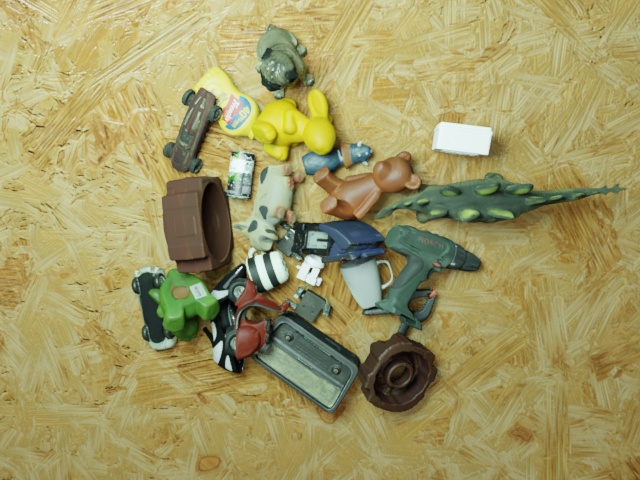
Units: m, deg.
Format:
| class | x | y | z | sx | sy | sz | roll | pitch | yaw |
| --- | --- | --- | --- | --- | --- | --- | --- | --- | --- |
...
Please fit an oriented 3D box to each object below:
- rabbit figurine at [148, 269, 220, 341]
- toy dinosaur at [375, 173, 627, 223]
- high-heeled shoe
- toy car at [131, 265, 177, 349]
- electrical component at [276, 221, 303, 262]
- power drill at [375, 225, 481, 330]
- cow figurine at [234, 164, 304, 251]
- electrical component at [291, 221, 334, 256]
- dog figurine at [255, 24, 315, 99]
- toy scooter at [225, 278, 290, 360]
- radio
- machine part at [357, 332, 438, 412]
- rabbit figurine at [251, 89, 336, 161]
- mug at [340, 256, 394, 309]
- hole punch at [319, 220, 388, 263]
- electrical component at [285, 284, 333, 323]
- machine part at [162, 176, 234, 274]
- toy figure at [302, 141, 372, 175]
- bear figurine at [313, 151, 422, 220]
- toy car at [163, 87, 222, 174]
| class | x | y | z | sx | sy | sz | roll | pitch | yaw |
| --- | --- | --- | --- | --- | --- | --- | --- | --- | --- |
| rabbit figurine | -0.314 | 0.155 | 1.186 | 0.121 | 0.170 | 0.159 | -27 | 61 | -33 |
| toy dinosaur | 0.346 | -0.080 | 1.094 | 0.472 | 0.198 | 0.105 | -8 | 97 | 9 |
| high-heeled shoe | -0.190 | 0.184 | 1.217 | 0.145 | 0.086 | 0.248 | 42 | 120 | 22 |
| toy car | -0.388 | 0.158 | 1.267 | 0.074 | 0.056 | 0.201 | -10 | 92 | 13 |
| electrical component | -0.067 | 0.004 | 1.232 | 0.094 | 0.021 | 0.063 | 42 | 97 | 8 |
| power drill | 0.223 | 0.084 | 1.143 | 0.232 | 0.086 | 0.207 | 28 | 89 | -19 |
| cow figurine | -0.117 | -0.071 | 1.194 | 0.127 | 0.085 | 0.194 | 7 | 84 | 37 |
| electrical component | -0.002 | -0.004 | 1.209 | 0.119 | 0.048 | 0.074 | -2 | 100 | -34 |
| dog figurine | -0.090 | -0.388 | 1.119 | 0.121 | 0.190 | 0.172 | -33 | 89 | 8 |
| toy scooter | -0.136 | 0.174 | 1.169 | 0.135 | 0.075 | 0.183 | 5 | 98 | -6 |
| radio | -0.028 | 0.271 | 1.226 | 0.230 | 0.073 | 0.131 | 34 | 97 | 2 |
| machine part | 0.170 | 0.292 | 1.185 | 0.179 | 0.056 | 0.179 | -6 | 109 | -18 |
| rabbit figurine | -0.033 | -0.236 | 1.157 | 0.173 | 0.121 | 0.162 | 24 | 65 | 30 |
| mug | 0.111 | 0.092 | 1.198 | 0.110 | 0.081 | 0.107 | -17 | 101 | 3 |
| hole punch | 0.068 | 0.000 | 1.159 | 0.116 | 0.142 | 0.092 | -4 | 91 | 50 |
| electrical component | -0.023 | 0.145 | 1.229 | 0.102 | 0.045 | 0.078 | 38 | 96 | 2 |
| machine part | -0.262 | -0.034 | 1.162 | 0.087 | 0.201 | 0.200 | -6 | 95 | 11 |
| toy figure | 0.037 | -0.184 | 1.189 | 0.155 | 0.064 | 0.058 | -14 | 56 | 2 |
| bear figurine | 0.103 | -0.122 | 1.138 | 0.196 | 0.131 | 0.120 | -30 | 54 | 28 |
| toy car | -0.287 | -0.240 | 1.196 | 0.089 | 0.053 | 0.202 | 35 | 120 | 9 |
